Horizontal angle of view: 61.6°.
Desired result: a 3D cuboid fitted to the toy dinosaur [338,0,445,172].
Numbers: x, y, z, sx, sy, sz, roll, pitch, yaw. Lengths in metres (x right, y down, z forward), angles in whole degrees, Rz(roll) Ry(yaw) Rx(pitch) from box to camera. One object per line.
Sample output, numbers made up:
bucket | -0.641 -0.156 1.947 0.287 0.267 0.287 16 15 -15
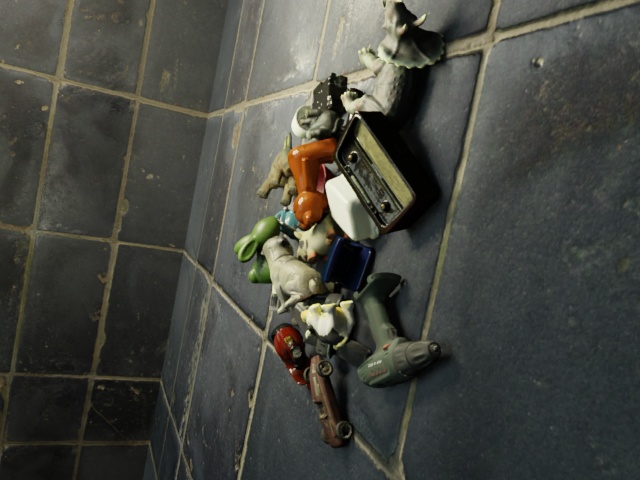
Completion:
toy dinosaur | 0.139 -0.297 1.124 0.192 0.131 0.404 -122 40 -56

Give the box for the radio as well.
radio | 0.122 -0.132 1.056 0.230 0.073 0.131 61 140 24

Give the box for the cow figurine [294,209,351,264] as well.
cow figurine | -0.003 -0.004 1.355 0.195 0.085 0.127 -51 37 44

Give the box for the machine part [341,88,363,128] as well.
machine part | 0.080 -0.310 1.341 0.084 0.039 0.138 -178 95 -74

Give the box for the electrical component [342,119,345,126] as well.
electrical component | 0.031 -0.273 1.431 0.078 0.045 0.102 17 101 37

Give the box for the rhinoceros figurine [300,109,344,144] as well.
rhinoceros figurine | 0.010 -0.268 1.304 0.190 0.112 0.073 126 133 -85

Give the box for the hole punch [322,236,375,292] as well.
hole punch | 0.048 0.049 1.207 0.116 0.092 0.142 19 92 68

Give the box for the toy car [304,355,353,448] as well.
toy car | 0.011 0.358 1.190 0.089 0.053 0.202 -45 60 57

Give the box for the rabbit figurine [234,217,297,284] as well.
rabbit figurine | -0.147 0.023 1.435 0.121 0.159 0.170 -143 44 -68

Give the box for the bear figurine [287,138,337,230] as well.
bear figurine | -0.009 -0.129 1.280 0.120 0.132 0.195 120 137 -80

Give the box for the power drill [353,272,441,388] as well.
power drill | 0.137 0.166 1.012 0.232 0.086 0.207 -55 42 48

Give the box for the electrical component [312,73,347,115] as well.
electrical component | 0.020 -0.372 1.468 0.134 0.058 0.115 -33 51 58

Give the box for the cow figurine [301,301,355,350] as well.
cow figurine | 0.015 0.180 1.122 0.167 0.068 0.098 154 109 -63

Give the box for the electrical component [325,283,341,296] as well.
electrical component | 0.033 0.114 1.310 0.094 0.021 0.063 5 87 64

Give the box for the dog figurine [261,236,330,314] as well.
dog figurine | -0.068 0.063 1.295 0.172 0.121 0.190 -33 73 46

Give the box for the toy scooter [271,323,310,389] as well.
toy scooter | -0.057 0.298 1.340 0.135 0.075 0.183 52 163 44

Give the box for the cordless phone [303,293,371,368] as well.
cordless phone | 0.053 0.202 1.192 0.184 0.088 0.146 16 96 54

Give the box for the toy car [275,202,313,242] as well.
toy car | -0.068 -0.056 1.515 0.103 0.109 0.162 -55 13 -3

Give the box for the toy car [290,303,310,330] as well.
toy car | -0.032 0.199 1.369 0.202 0.056 0.073 -148 46 -63

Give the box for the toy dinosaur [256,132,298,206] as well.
toy dinosaur | -0.100 -0.203 1.591 0.198 0.105 0.471 -68 15 -12
